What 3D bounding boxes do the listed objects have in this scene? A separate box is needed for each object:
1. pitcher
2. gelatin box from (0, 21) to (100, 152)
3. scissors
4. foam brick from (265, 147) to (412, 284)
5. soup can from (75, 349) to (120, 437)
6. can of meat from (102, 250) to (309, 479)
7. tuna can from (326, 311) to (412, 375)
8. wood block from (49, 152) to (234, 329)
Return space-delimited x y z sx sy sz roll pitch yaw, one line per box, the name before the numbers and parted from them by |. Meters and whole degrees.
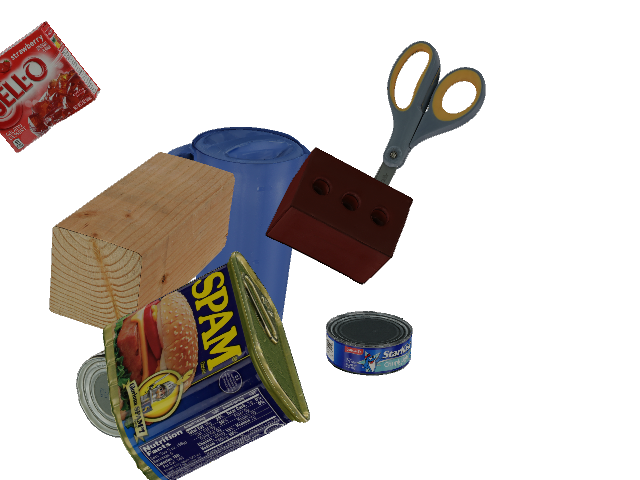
pitcher | -0.103 -0.008 1.284 0.149 0.243 0.144 19 27 29
gelatin box | -0.242 -0.127 0.892 0.089 0.073 0.030 -31 22 13
scissors | 0.085 -0.077 0.930 0.096 0.202 0.016 9 -11 17
foam brick | 0.012 -0.016 0.723 0.078 0.053 0.051 27 -30 -7
soup can | -0.134 0.104 0.836 0.069 0.068 0.102 0 15 30
can of meat | -0.062 0.066 0.552 0.084 0.057 0.102 -28 39 6
tuna can | 0.048 0.101 1.057 0.086 0.034 0.086 1 18 0
wood block | -0.167 -0.002 1.032 0.090 0.091 0.205 17 28 13
